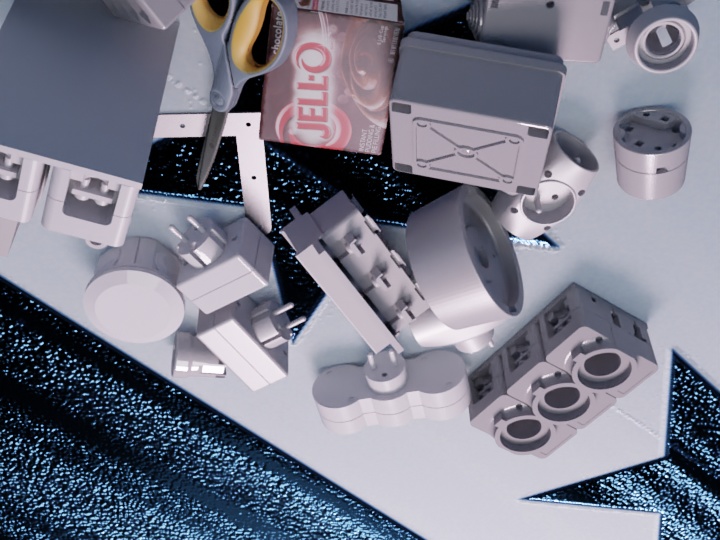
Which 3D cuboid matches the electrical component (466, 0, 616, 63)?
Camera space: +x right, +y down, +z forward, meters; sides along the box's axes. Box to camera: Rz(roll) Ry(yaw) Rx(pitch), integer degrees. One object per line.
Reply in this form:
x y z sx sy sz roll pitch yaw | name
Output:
0.122 -0.185 0.706 0.100 0.048 0.099 2 131 -3 | electrical component

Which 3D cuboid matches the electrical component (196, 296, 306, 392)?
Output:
-0.083 0.050 0.910 0.076 0.047 0.083 -26 127 18 | electrical component

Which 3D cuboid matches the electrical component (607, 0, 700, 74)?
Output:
0.199 -0.164 0.721 0.066 0.055 0.048 -28 126 22 | electrical component

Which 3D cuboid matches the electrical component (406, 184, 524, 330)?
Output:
0.075 -0.006 0.828 0.060 0.108 0.108 -22 129 25 | electrical component

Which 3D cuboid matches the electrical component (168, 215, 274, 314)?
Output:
-0.118 -0.015 0.849 0.066 0.047 0.076 -25 127 25 | electrical component

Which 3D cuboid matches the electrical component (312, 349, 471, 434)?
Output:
0.025 0.097 0.950 0.138 0.052 0.073 -9 131 8 | electrical component

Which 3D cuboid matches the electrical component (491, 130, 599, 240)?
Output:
0.125 -0.071 0.809 0.079 0.044 0.077 26 126 -21 | electrical component

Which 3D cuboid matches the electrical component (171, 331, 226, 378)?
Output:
-0.139 0.075 0.938 0.046 0.040 0.040 6 131 -14 | electrical component

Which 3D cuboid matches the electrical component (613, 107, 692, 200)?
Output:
0.215 -0.085 0.793 0.055 0.055 0.047 -8 135 6 | electrical component

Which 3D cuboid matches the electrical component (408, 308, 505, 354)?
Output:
0.089 0.043 0.909 0.077 0.044 0.079 -20 131 17 | electrical component

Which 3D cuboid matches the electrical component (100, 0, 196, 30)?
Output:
-0.128 -0.198 0.680 0.075 0.083 0.047 -47 126 -11 | electrical component

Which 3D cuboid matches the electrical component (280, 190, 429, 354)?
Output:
0.000 0.000 0.856 0.063 0.078 0.121 -37 125 1 | electrical component

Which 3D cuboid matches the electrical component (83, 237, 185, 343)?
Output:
-0.181 0.017 0.877 0.080 0.051 0.080 -1 131 -1 | electrical component

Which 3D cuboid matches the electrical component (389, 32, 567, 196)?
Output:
0.078 -0.103 0.731 0.109 0.056 0.108 11 161 7 | electrical component

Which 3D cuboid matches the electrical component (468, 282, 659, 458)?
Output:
0.174 0.095 0.945 0.089 0.061 0.150 27 126 -23 | electrical component

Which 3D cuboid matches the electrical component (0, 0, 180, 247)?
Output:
-0.183 -0.102 0.682 0.105 0.186 0.060 15 129 -14 | electrical component

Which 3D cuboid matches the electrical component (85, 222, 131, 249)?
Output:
-0.195 -0.042 0.817 0.043 0.062 0.043 -1 131 -1 | electrical component
